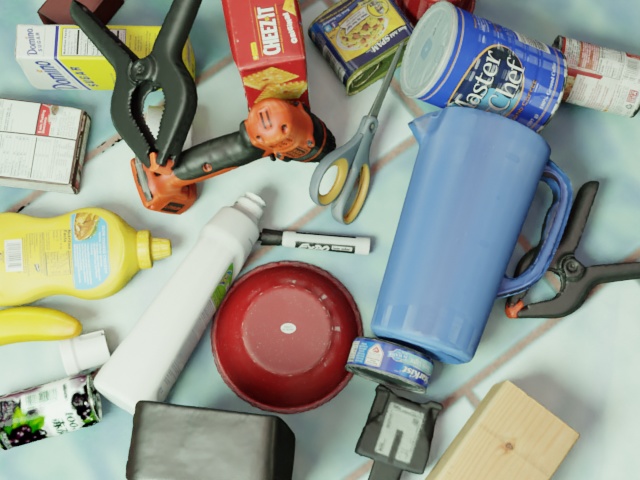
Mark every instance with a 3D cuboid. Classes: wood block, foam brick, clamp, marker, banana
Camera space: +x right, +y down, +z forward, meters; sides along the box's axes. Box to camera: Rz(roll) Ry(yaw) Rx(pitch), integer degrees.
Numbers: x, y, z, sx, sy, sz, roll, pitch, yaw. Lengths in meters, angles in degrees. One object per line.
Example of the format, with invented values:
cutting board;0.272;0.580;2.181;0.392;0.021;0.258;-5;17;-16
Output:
wood block;0.153;0.250;1.050;0.091;0.090;0.206;37;80;7
foam brick;-0.260;-0.255;1.163;0.051;0.053;0.078;35;79;6
clamp;-0.157;-0.169;1.029;0.165;0.036;0.210;-21;74;23
marker;-0.007;0.001;1.133;0.121;0.020;0.020;5;78;0
clamp;0.261;0.018;1.125;0.171;0.039;0.120;-28;75;-6
banana;-0.338;0.106;1.087;0.198;0.037;0.070;-24;64;1

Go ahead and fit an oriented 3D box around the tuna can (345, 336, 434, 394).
tuna can;0.070;0.126;1.075;0.086;0.086;0.033;18;77;2

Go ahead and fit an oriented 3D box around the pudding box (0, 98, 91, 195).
pudding box;-0.309;-0.101;1.138;0.113;0.039;0.090;7;79;2

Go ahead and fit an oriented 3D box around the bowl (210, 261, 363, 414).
bowl;-0.034;0.096;1.095;0.162;0.055;0.162;0;78;-2

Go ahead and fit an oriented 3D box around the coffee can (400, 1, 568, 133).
coffee can;0.168;-0.174;1.103;0.140;0.103;0.103;18;78;-20

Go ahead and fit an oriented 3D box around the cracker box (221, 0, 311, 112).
cracker box;-0.056;-0.214;1.077;0.072;0.214;0.164;-10;79;-2

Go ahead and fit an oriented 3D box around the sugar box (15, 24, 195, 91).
sugar box;-0.224;-0.191;1.130;0.176;0.093;0.048;-2;77;-1

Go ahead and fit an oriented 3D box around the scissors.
scissors;0.037;-0.113;1.106;0.016;0.096;0.202;21;104;37

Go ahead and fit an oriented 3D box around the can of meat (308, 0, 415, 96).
can of meat;0.049;-0.221;1.160;0.102;0.057;0.084;-33;79;-8

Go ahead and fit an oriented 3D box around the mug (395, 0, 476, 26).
mug;0.129;-0.267;1.158;0.093;0.081;0.117;4;78;0

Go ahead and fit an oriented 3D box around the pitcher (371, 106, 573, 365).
pitcher;0.147;0.001;1.081;0.149;0.144;0.243;12;78;35

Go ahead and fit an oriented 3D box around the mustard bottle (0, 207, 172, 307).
mustard bottle;-0.250;0.015;1.105;0.191;0.058;0.096;-4;80;-2

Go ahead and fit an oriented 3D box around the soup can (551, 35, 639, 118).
soup can;0.297;-0.176;1.150;0.102;0.068;0.068;14;79;1

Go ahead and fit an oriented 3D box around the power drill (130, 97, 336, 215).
power drill;-0.084;-0.084;1.091;0.188;0.184;0.057;-22;79;14

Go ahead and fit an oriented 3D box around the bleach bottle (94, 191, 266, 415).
bleach bottle;-0.132;0.061;1.088;0.068;0.102;0.250;31;73;5
